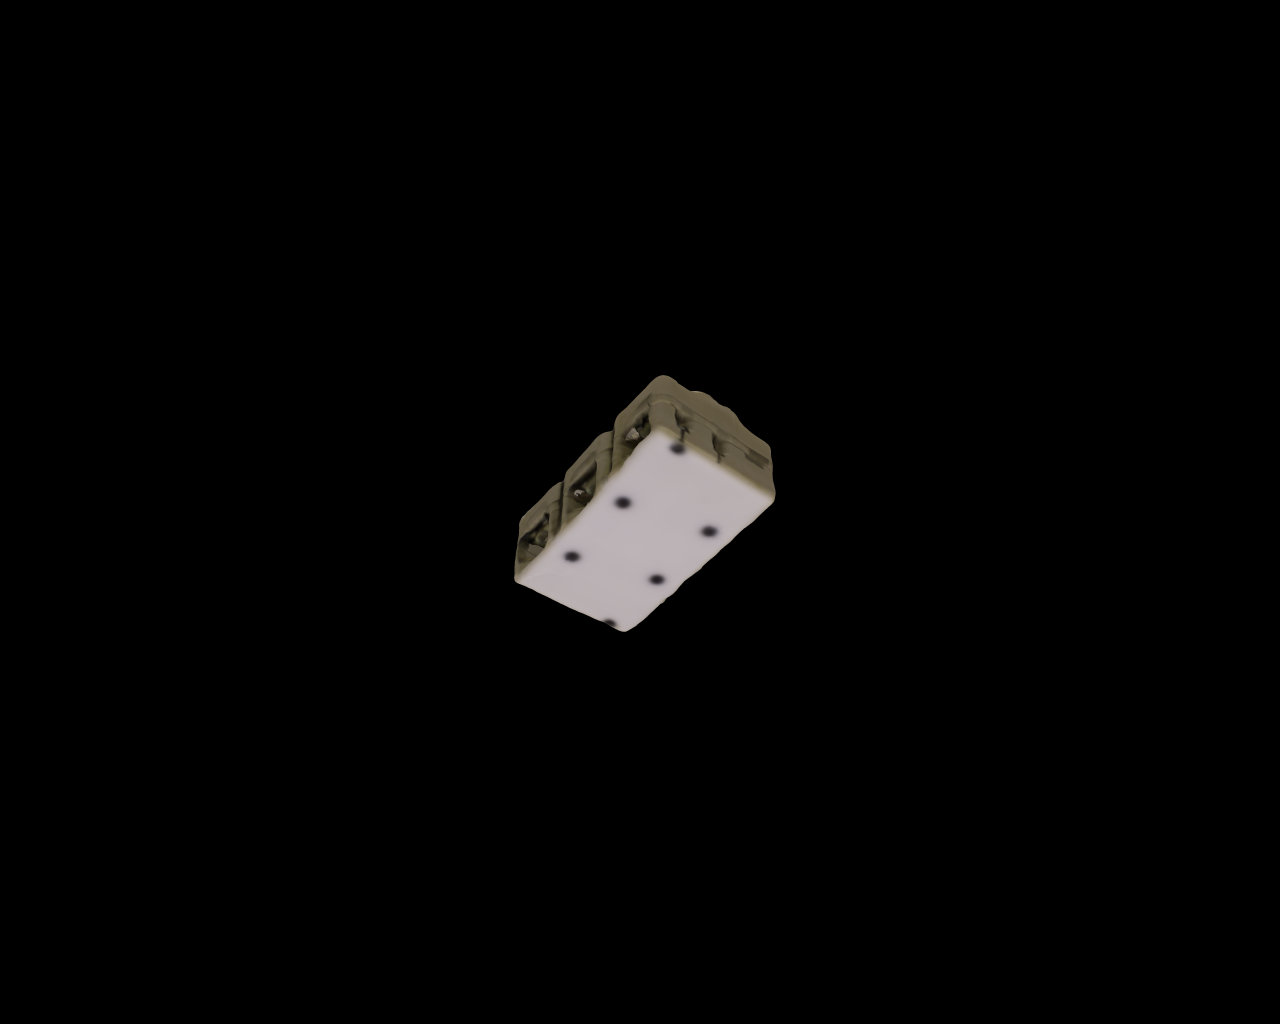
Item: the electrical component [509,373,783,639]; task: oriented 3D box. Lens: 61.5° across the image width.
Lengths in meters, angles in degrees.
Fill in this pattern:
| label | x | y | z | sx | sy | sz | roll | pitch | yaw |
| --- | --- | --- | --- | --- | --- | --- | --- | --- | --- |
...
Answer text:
| label | x | y | z | sx | sy | sz | roll | pitch | yaw |
| --- | --- | --- | --- | --- | --- | --- | --- | --- | --- |
| electrical component | 0.001 | -0.003 | 0.650 | 0.089 | 0.062 | 0.150 | 29 | -54 | -24 |
